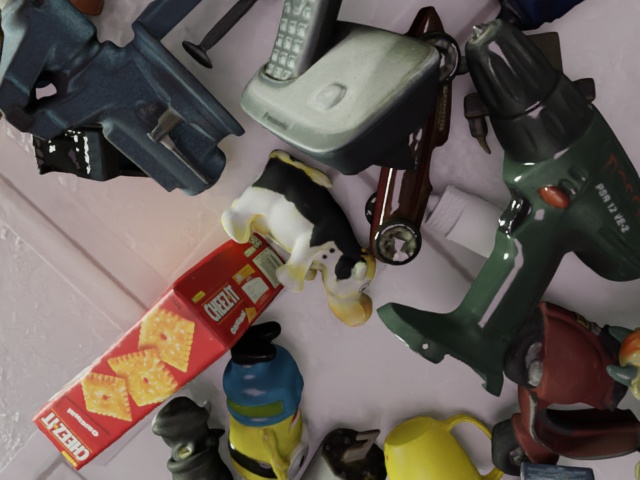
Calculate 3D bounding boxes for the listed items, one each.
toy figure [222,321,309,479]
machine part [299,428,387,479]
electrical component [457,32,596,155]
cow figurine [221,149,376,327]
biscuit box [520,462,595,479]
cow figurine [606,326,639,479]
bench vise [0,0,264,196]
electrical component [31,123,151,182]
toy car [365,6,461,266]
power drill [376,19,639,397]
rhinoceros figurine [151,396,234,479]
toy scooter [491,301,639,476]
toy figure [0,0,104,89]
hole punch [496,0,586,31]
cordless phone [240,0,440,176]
[{"bbox_3d":[-0.060,0.172,0.559,0.089,0.082,0.179,8,120,32],"label":"toy figure"},{"bbox_3d":[0.005,0.291,0.587,0.079,0.079,0.243,27,113,4],"label":"machine part"},{"bbox_3d":[0.157,-0.114,0.420,0.102,0.045,0.078,-11,78,15],"label":"electrical component"},{"bbox_3d":[0.000,-0.001,0.489,0.167,0.068,0.098,41,108,-3],"label":"cow figurine"},{"bbox_3d":[0.220,0.290,0.507,0.063,0.059,0.202,-2,128,15],"label":"biscuit box"},{"bbox_3d":[0.278,0.135,0.396,0.127,0.085,0.194,6,119,27],"label":"cow figurine"},{"bbox_3d":[-0.124,-0.158,0.424,0.240,0.129,0.223,-44,112,1],"label":"bench vise"},{"bbox_3d":[-0.197,-0.084,0.504,0.119,0.075,0.047,7,112,17],"label":"electrical component"},{"bbox_3d":[0.074,-0.076,0.428,0.053,0.089,0.202,9,110,-1],"label":"toy car"},{"bbox_3d":[0.131,-0.005,0.386,0.232,0.086,0.207,33,90,-26],"label":"power drill"},{"bbox_3d":[-0.127,0.258,0.597,0.073,0.112,0.190,-15,118,2],"label":"rhinoceros figurine"},{"bbox_3d":[0.228,0.139,0.475,0.135,0.075,0.183,3,113,13],"label":"toy scooter"},{"bbox_3d":[-0.231,-0.208,0.477,0.064,0.058,0.154,25,117,-40],"label":"toy figure"},{"bbox_3d":[0.162,-0.216,0.350,0.142,0.092,0.115,-36,102,10],"label":"hole punch"},{"bbox_3d":[0.022,-0.146,0.347,0.147,0.089,0.184,40,123,48],"label":"cordless phone"}]
